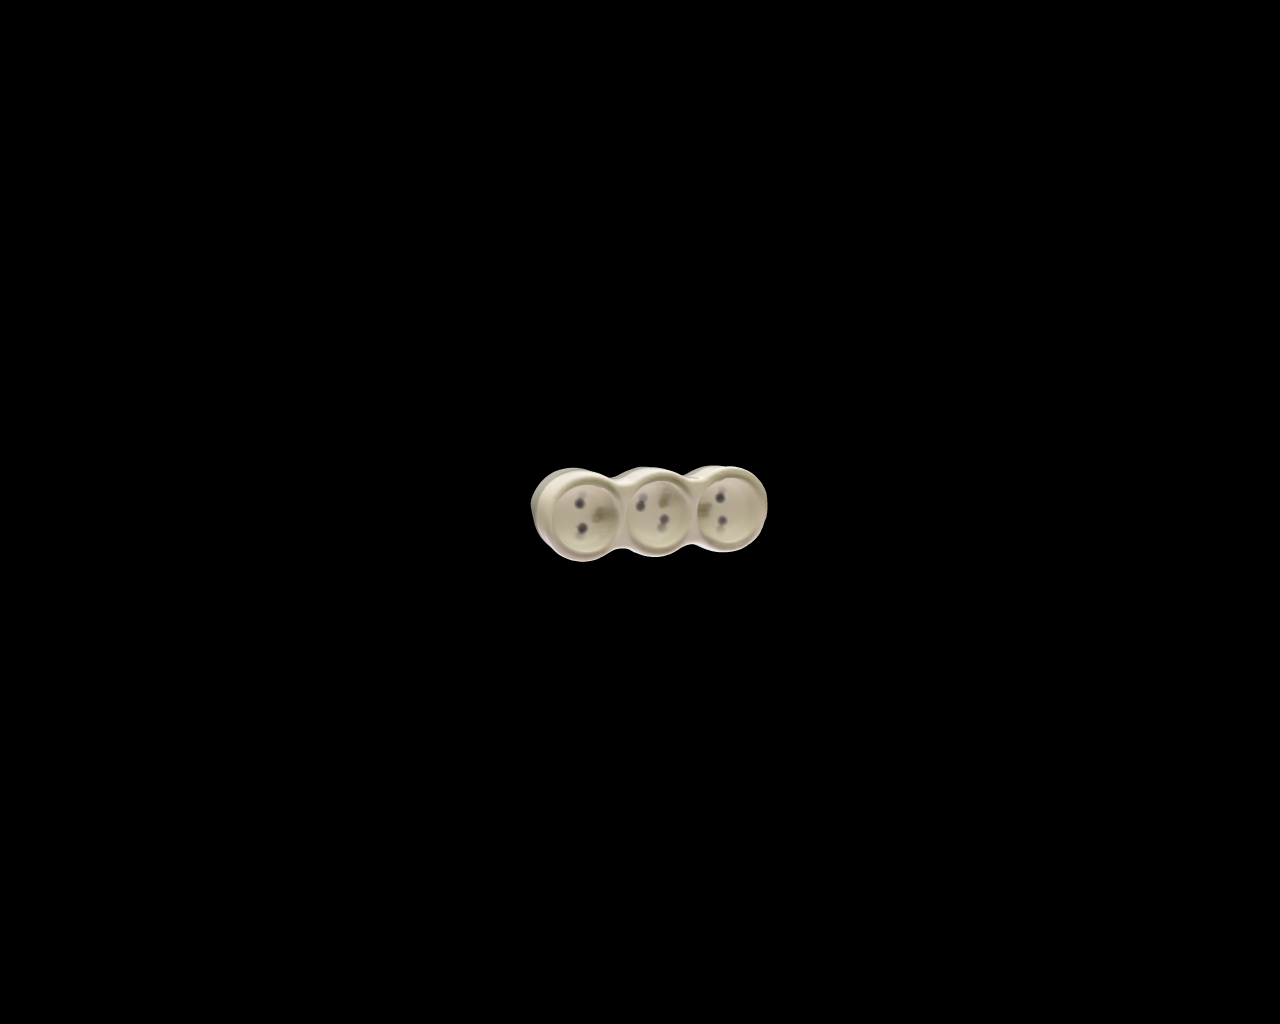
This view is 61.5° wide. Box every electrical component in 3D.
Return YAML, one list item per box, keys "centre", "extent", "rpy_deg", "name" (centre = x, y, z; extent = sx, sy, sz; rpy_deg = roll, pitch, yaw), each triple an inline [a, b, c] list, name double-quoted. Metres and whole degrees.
- centre: [0.001, -0.003, 0.650]
  extent: [0.138, 0.052, 0.074]
  rpy_deg: [-2, 8, -18]
  name: "electrical component"
